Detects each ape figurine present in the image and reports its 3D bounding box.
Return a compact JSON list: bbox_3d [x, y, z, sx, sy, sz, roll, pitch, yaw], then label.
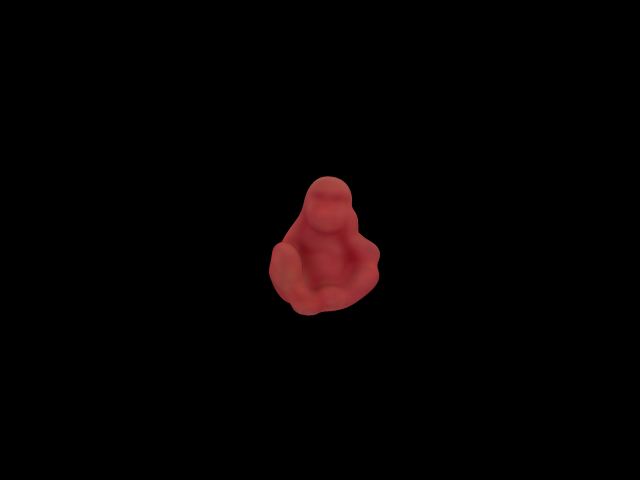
[{"bbox_3d":[0.004,0.001,0.400,0.078,0.092,0.076,0,2,-3],"label":"ape figurine"}]
